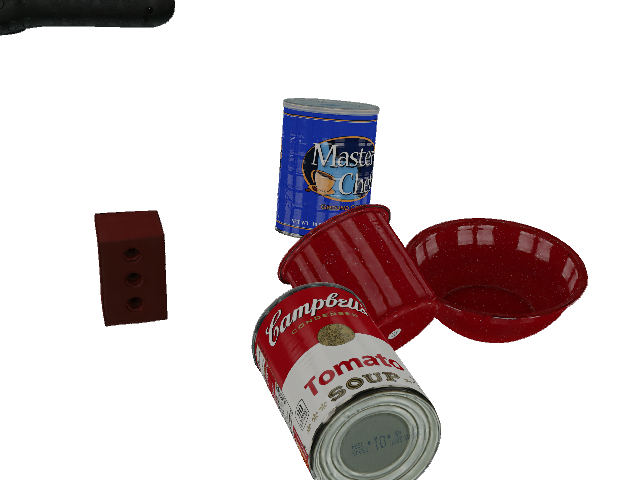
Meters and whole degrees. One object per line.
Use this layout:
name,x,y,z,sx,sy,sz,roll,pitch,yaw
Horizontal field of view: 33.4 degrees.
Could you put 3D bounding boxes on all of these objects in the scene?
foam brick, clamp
foam brick,-0.153,0.021,0.865,0.053,0.078,0.051,-5,27,-12
clamp,-0.175,-0.140,0.603,0.171,0.039,0.120,-6,23,-14

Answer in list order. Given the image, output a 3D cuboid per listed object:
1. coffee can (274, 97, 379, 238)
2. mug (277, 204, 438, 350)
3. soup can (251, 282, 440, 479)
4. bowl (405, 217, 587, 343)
coffee can,0.006,-0.078,1.147,0.103,0.140,0.103,4,12,-1
mug,0.019,0.041,0.748,0.117,0.081,0.093,-35,-22,7
soup can,0.010,0.075,0.542,0.068,0.068,0.102,0,27,-21
bowl,0.152,0.043,0.950,0.162,0.055,0.162,2,32,-1
